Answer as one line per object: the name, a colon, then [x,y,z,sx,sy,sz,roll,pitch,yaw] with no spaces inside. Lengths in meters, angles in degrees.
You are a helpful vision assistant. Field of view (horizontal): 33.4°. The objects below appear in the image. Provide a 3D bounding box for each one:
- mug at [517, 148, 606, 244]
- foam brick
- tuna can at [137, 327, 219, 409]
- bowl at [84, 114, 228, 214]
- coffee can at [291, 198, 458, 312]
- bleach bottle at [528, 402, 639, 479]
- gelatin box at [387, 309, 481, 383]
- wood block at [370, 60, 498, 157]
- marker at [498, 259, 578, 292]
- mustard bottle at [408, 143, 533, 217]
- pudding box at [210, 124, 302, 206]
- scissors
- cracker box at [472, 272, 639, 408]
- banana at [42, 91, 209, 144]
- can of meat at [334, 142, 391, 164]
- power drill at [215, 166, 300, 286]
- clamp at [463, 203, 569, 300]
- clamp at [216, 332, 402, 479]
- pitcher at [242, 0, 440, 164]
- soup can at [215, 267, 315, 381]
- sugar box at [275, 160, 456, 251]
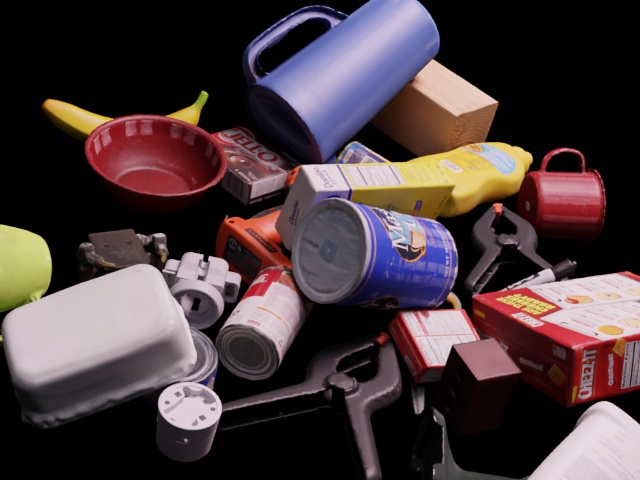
mug: [0.293,-0.054,1.304,0.081,0.117,0.093,2,12,-9]
foam brick: [0.150,0.141,1.028,0.051,0.078,0.053,-7,40,-25]
tuna can: [-0.139,0.118,0.999,0.086,0.034,0.086,9,37,-7]
bowl: [-0.189,-0.078,1.221,0.162,0.055,0.162,9,37,-7]
coffee can: [0.056,0.019,1.071,0.140,0.103,0.103,10,30,-44]
bleach bottle: [0.178,0.229,0.828,0.250,0.068,0.103,-29,61,-37]
gelatin box: [0.121,0.107,1.076,0.089,0.030,0.073,1,46,-32]
wood block: [0.126,-0.191,1.443,0.090,0.091,0.206,-21,49,-39]
marker: [0.225,0.052,1.167,0.121,0.020,0.020,-25,43,1]
mustard bottle: [0.202,-0.084,1.354,0.191,0.058,0.096,-18,39,-36]
pudding box: [-0.088,-0.092,1.286,0.089,0.039,0.114,-22,49,-38]
scissors: [0.118,0.107,1.113,0.096,0.016,0.202,2,38,-16]
cracker box: [0.288,0.097,1.096,0.213,0.072,0.164,-8,18,-26]
banana: [-0.231,-0.139,1.282,0.197,0.069,0.037,-6,8,-16]
can of meat: [0.073,-0.069,1.269,0.084,0.057,0.102,35,6,30]
power drill: [-0.008,0.001,1.179,0.185,0.057,0.187,36,40,24]
clamp: [0.209,0.017,1.244,0.120,0.039,0.171,-1,33,-11]
clamp: [0.025,0.153,1.000,0.165,0.036,0.209,25,35,26]
pitcher: [0.027,-0.211,1.320,0.145,0.149,0.242,34,65,30]
soup can: [-0.053,0.082,1.046,0.068,0.069,0.102,21,37,9]
sugar box: [0.048,-0.036,1.129,0.175,0.093,0.048,-7,51,-31]
